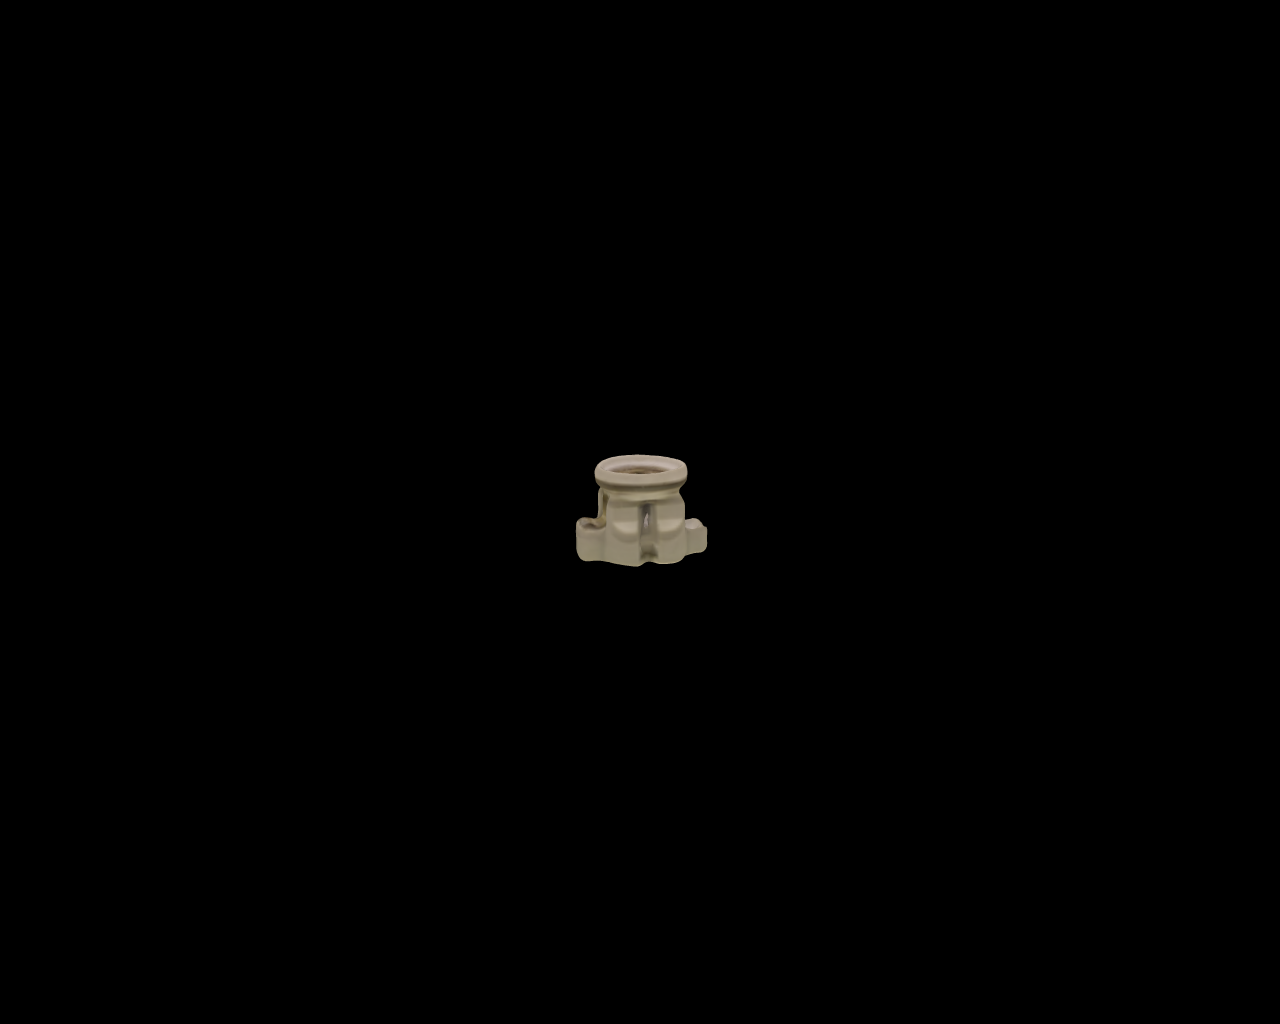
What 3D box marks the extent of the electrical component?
[{"bbox_3d":[0.001,-0.003,0.650,0.078,0.056,0.058,-3,16,-9],"label":"electrical component"}]
